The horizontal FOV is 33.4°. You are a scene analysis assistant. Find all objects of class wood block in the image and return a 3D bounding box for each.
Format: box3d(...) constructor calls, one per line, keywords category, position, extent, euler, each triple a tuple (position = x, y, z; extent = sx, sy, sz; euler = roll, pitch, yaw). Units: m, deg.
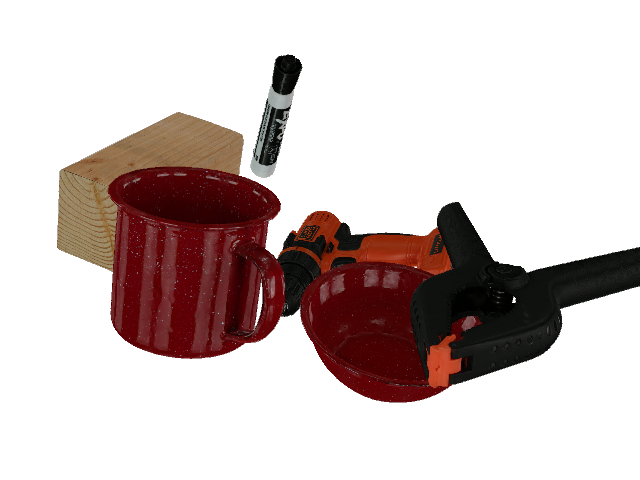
box3d(category="wood block", position=(-0.173, -0.054, 1.114), extent=(0.090, 0.091, 0.205), euler=(21, 30, 19))

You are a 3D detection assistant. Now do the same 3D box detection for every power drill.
box3d(category="power drill", position=(0.045, 0.028, 1.125), extent=(0.188, 0.057, 0.184), euler=(5, 31, 15))

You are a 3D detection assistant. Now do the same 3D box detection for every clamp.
box3d(category="clamp", position=(0.111, 0.030, 0.697), extent=(0.165, 0.036, 0.209), euler=(17, 31, 33))

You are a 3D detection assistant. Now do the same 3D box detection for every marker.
box3d(category="marker", position=(-0.032, -0.089, 0.766), extent=(0.020, 0.020, 0.121), euler=(0, -34, -14))

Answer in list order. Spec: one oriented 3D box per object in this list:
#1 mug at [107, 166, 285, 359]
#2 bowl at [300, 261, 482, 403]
box3d(category="mug", position=(-0.064, 0.016, 0.582), extent=(0.117, 0.081, 0.093), euler=(24, 26, 35))
box3d(category="bowl", position=(0.059, 0.087, 0.904), extent=(0.162, 0.055, 0.162), euler=(7, 34, -5))
